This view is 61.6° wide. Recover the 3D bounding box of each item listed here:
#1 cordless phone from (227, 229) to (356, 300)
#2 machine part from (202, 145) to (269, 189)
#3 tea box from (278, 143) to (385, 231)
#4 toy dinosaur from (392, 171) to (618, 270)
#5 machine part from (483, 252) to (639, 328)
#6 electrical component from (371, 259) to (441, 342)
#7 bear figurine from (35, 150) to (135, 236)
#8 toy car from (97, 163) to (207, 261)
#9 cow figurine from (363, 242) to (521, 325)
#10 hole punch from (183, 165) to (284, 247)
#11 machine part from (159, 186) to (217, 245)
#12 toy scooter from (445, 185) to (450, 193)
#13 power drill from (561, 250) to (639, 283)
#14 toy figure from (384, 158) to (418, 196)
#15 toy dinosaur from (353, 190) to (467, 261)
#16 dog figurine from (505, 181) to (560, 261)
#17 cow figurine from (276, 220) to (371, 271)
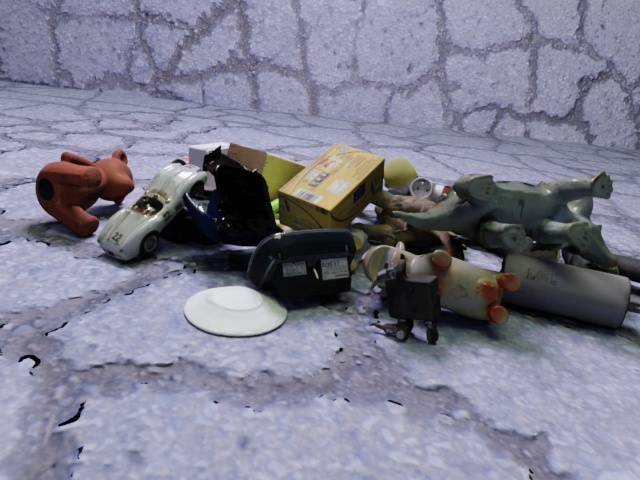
[{"bbox_3d":[-0.048,0.029,0.784,0.146,0.088,0.184,-5,4,-30],"label":"cordless phone"},{"bbox_3d":[-0.160,-0.113,0.956,0.084,0.039,0.139,-36,58,-18],"label":"machine part"},{"bbox_3d":[0.021,-0.077,0.842,0.098,0.068,0.169,24,45,26],"label":"tea box"},{"bbox_3d":[0.268,-0.039,0.790,0.405,0.131,0.192,6,-4,-13],"label":"toy dinosaur"},{"bbox_3d":[0.348,0.071,0.780,0.243,0.079,0.079,14,20,16],"label":"machine part"},{"bbox_3d":[0.105,0.076,0.661,0.078,0.102,0.045,8,20,34],"label":"electrical component"},{"bbox_3d":[-0.380,-0.090,0.932,0.132,0.120,0.196,19,17,22],"label":"bear figurine"},{"bbox_3d":[-0.255,-0.050,0.834,0.074,0.056,0.202,20,57,24],"label":"toy car"},{"bbox_3d":[0.154,0.053,0.736,0.195,0.085,0.127,17,-7,-3],"label":"cow figurine"},{"bbox_3d":[-0.137,-0.040,0.825,0.092,0.116,0.142,-27,-21,30],"label":"hole punch"},{"bbox_3d":[-0.218,-0.045,0.947,0.179,0.056,0.179,7,21,-3],"label":"machine part"},{"bbox_3d":[0.295,-0.083,1.212,0.135,0.075,0.184,11,15,8],"label":"toy scooter"},{"bbox_3d":[0.537,0.037,0.944,0.207,0.085,0.232,17,23,16],"label":"power drill"},{"bbox_3d":[0.185,-0.130,1.223,0.089,0.082,0.180,57,10,10],"label":"toy figure"},{"bbox_3d":[0.163,-0.036,0.996,0.198,0.105,0.472,9,13,-17],"label":"toy dinosaur"},{"bbox_3d":[0.339,-0.012,1.010,0.191,0.121,0.172,-12,51,30],"label":"dog figurine"},{"bbox_3d":[-0.002,-0.005,0.887,0.168,0.068,0.098,15,16,14],"label":"cow figurine"}]
